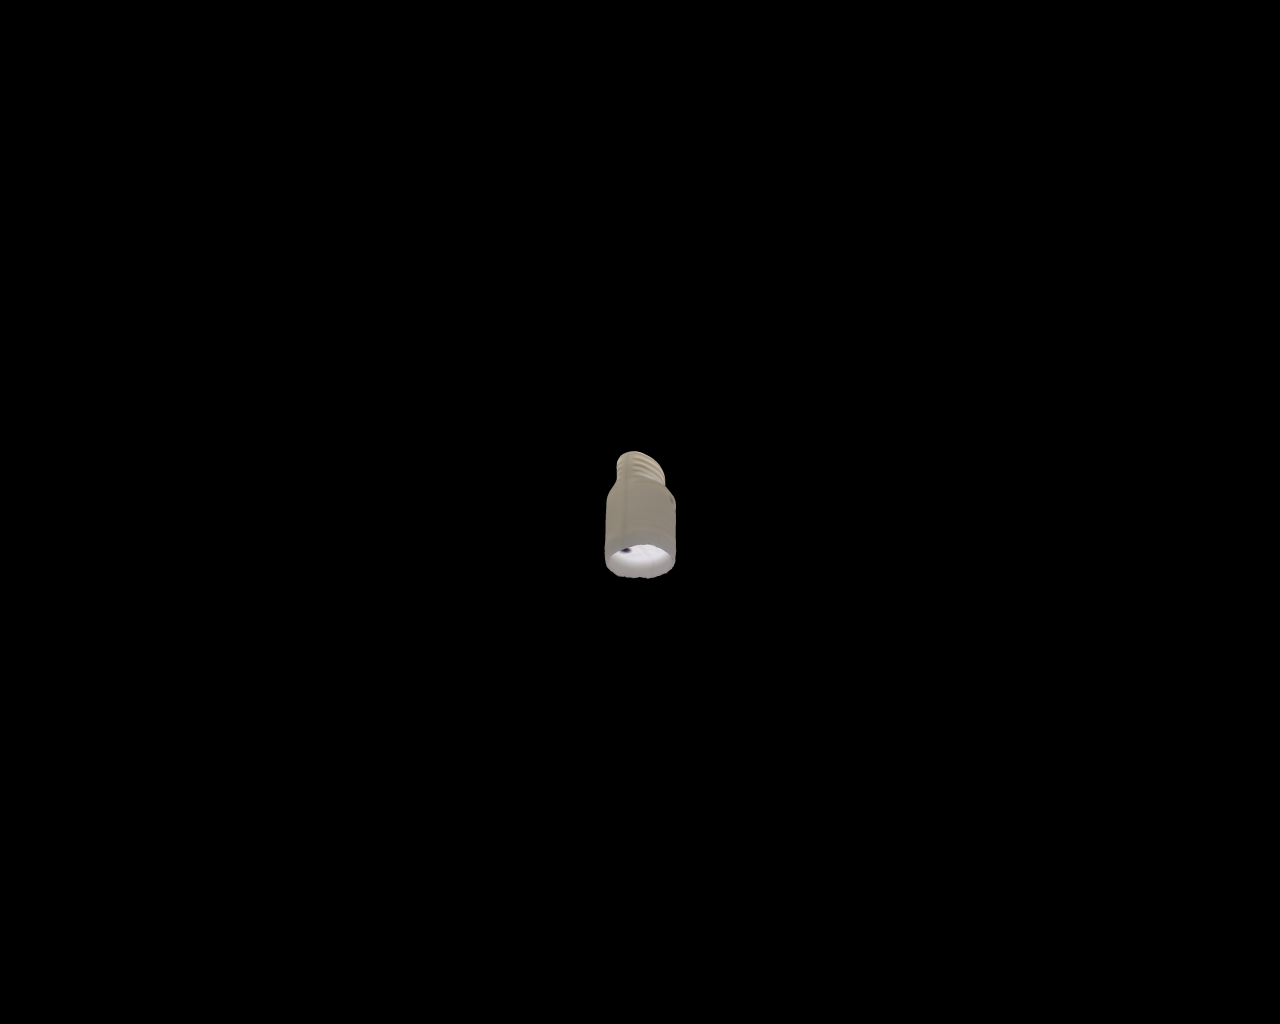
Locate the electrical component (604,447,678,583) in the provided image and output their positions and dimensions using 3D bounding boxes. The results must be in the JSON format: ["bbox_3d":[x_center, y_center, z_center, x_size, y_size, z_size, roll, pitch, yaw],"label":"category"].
[{"bbox_3d":[0.001,-0.003,0.650,0.043,0.081,0.043,0,-33,0],"label":"electrical component"}]
